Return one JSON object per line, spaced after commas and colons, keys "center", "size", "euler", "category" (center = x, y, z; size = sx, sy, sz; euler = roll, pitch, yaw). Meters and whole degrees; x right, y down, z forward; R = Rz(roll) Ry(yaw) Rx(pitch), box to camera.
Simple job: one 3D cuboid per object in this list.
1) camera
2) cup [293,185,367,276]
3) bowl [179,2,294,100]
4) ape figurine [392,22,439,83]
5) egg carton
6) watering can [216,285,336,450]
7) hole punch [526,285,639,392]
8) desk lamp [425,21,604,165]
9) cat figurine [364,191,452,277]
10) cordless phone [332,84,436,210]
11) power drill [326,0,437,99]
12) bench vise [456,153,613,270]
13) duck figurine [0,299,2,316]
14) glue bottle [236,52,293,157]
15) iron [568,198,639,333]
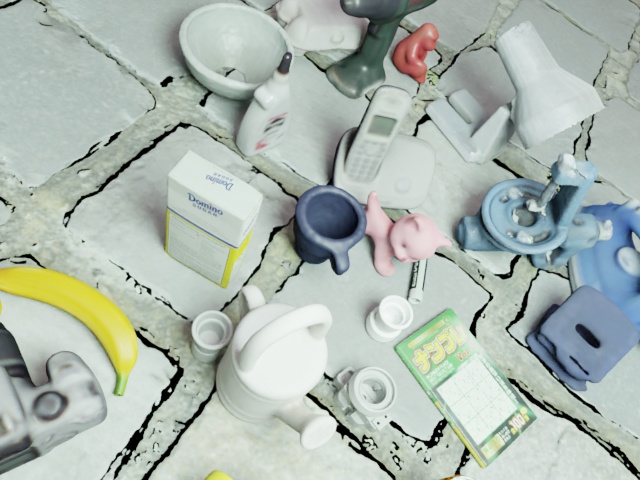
{"center": [-0.293, 0.137, 0.542], "size": [0.143, 0.100, 0.136], "euler": [-22, 71, -28], "category": "camera"}
{"center": [0.007, 0.003, 0.726], "size": [0.092, 0.095, 0.117], "euler": [-4, 63, -21], "category": "cup"}
{"center": [-0.126, -0.265, 0.846], "size": [0.168, 0.074, 0.167], "euler": [9, 59, -14], "category": "bowl"}
{"center": [0.170, -0.326, 0.972], "size": [0.076, 0.092, 0.078], "euler": [35, 56, 3], "category": "ape figurine"}
{"center": [0.005, -0.356, 0.946], "size": [0.151, 0.069, 0.107], "euler": [-12, 66, -24], "category": "egg carton"}
{"center": [-0.038, 0.122, 0.583], "size": [0.173, 0.194, 0.101], "euler": [43, 57, 8], "category": "watering can"}
{"center": [0.356, 0.133, 0.774], "size": [0.108, 0.091, 0.101], "euler": [45, 57, 10], "category": "hole punch"}
{"center": [0.292, -0.207, 0.873], "size": [0.118, 0.213, 0.203], "euler": [-28, 73, -30], "category": "desk lamp"}
{"center": [0.104, -0.013, 0.755], "size": [0.127, 0.117, 0.067], "euler": [44, 57, 9], "category": "cat figurine"}
{"center": [0.103, -0.126, 0.779], "size": [0.148, 0.185, 0.094], "euler": [5, 60, -16], "category": "cordless phone"}
{"center": [0.085, -0.320, 0.869], "size": [0.075, 0.208, 0.230], "euler": [45, 57, 9], "category": "power drill"}
{"center": [0.321, -0.048, 0.789], "size": [0.208, 0.219, 0.121], "euler": [-9, 64, -23], "category": "bench vise"}
{"center": [-0.376, 0.052, 0.571], "size": [0.104, 0.086, 0.077], "euler": [26, 56, -3], "category": "duck figurine"}
{"center": [-0.063, -0.183, 0.761], "size": [0.078, 0.173, 0.037], "euler": [-35, 77, -31], "category": "glue bottle"}
{"center": [0.452, 0.027, 0.838], "size": [0.119, 0.141, 0.258], "euler": [6, 60, -15], "category": "iron"}
